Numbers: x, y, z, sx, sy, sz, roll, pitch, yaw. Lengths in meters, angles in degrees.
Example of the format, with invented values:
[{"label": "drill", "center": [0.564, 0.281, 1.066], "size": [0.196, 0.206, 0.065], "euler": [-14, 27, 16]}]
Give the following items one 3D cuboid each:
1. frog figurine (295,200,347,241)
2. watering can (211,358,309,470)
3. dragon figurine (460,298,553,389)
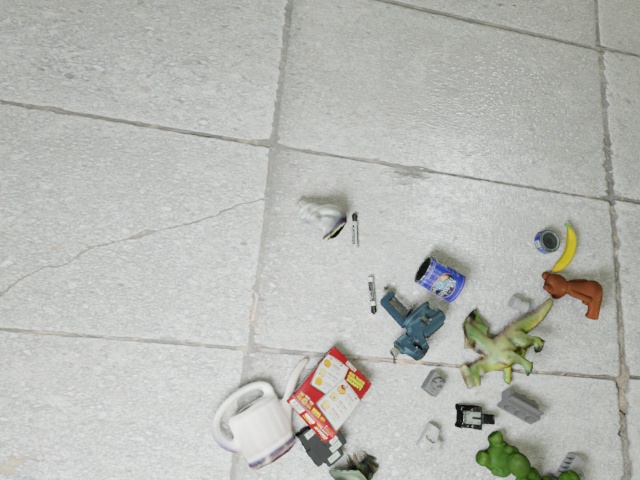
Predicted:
[{"label": "frog figurine", "center": [0.005, -0.084, 1.667], "size": [0.160, 0.120, 0.139], "euler": [48, 39, 10]}, {"label": "watering can", "center": [-0.138, 0.509, 1.494], "size": [0.351, 0.102, 0.225], "euler": [-25, 84, -27]}, {"label": "dragon figurine", "center": [0.595, 0.320, 1.712], "size": [0.243, 0.120, 0.416], "euler": [30, 72, 4]}]
